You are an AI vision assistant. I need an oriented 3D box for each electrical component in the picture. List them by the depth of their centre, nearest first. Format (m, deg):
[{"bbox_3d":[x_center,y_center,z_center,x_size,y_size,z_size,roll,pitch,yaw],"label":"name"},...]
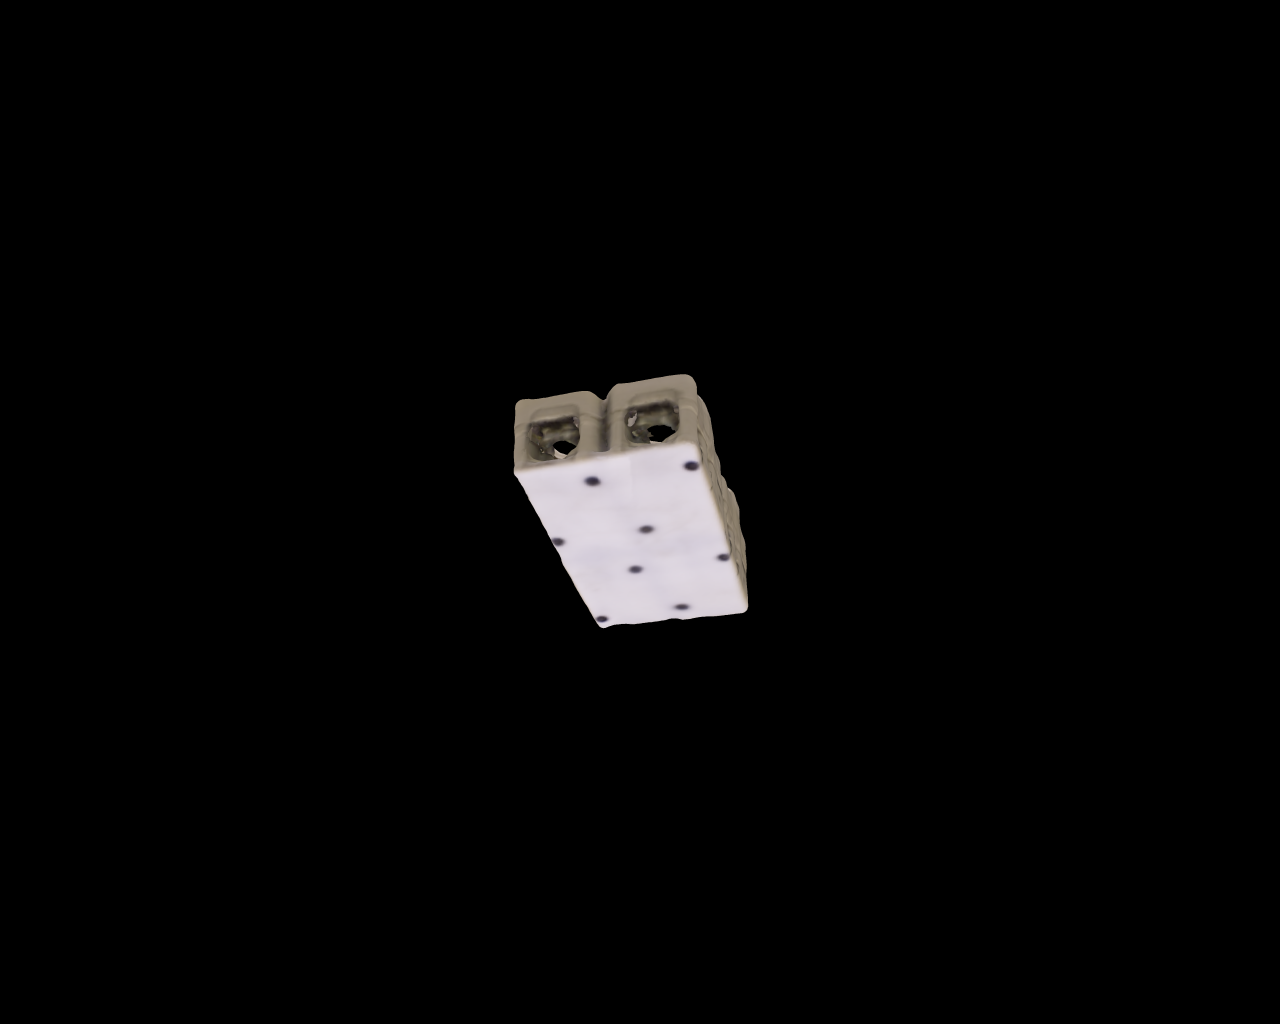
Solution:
[{"bbox_3d":[0.001,-0.003,0.650,0.105,0.060,0.186,-8,-35,11],"label":"electrical component"}]
